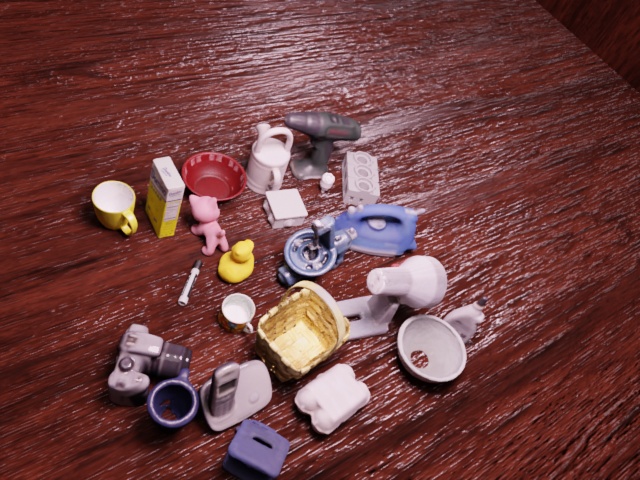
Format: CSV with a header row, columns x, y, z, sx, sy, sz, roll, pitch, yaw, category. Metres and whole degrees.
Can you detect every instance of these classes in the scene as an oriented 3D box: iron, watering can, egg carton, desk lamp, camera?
x,y,z,sx,sy,sz,roll,pitch,yaw,category
0.137,-0.046,1.459,0.259,0.141,0.118,5,52,-17,iron
-0.131,-0.219,1.457,0.101,0.194,0.172,-27,67,-34,watering can
0.026,0.325,1.179,0.151,0.069,0.107,-29,68,-35,egg carton
0.155,0.127,1.286,0.204,0.213,0.117,-8,57,-26,desk lamp
-0.319,0.238,1.094,0.137,0.100,0.143,14,50,-10,camera

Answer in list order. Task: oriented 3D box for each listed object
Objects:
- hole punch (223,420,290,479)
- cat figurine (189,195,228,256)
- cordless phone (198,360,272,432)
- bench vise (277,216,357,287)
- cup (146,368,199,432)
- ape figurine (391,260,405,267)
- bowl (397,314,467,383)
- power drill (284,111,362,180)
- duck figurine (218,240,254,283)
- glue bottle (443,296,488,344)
x,y,z,sx,sy,sz,roll,pitch,yaw,category
-0.116,0.388,1.062,0.108,0.091,0.101,27,49,1,hole punch
-0.255,-0.046,1.326,0.067,0.117,0.127,-21,64,-32,cat figurine
-0.151,0.271,1.077,0.148,0.185,0.094,-24,65,-33,cordless phone
0.003,-0.002,1.323,0.121,0.219,0.208,36,50,9,bench vise
-0.272,0.305,1.064,0.092,0.095,0.118,18,50,-7,cup
0.214,0.079,1.425,0.077,0.092,0.076,32,50,6,ape figurine
0.244,0.259,1.309,0.168,0.074,0.167,11,51,-13,bowl
-0.010,-0.256,1.521,0.230,0.208,0.075,-9,58,-26,power drill
-0.186,0.042,1.306,0.077,0.086,0.105,32,50,6,duck figurine
0.348,0.181,1.344,0.078,0.173,0.037,34,50,7,glue bottle
